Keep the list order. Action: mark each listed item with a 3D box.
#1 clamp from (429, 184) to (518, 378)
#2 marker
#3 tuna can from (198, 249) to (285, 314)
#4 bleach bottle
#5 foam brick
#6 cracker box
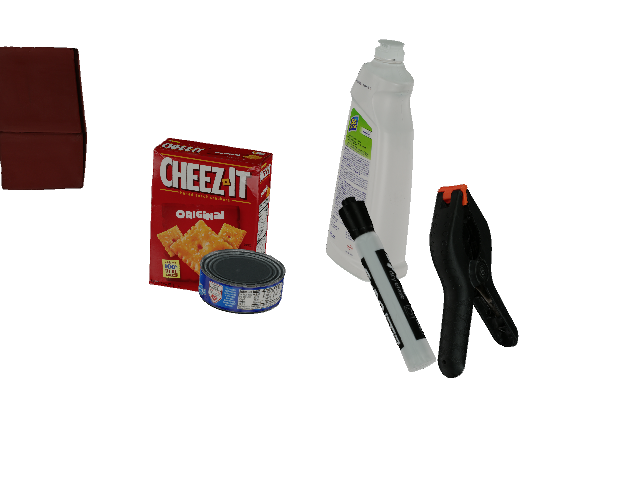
[{"bbox_3d":[0.129,0.038,0.969,0.039,0.171,0.120,-11,12,34],"label":"clamp"},{"bbox_3d":[0.041,0.026,0.687,0.020,0.121,0.020,-22,-16,-7],"label":"marker"},{"bbox_3d":[-0.079,0.041,1.069,0.086,0.034,0.086,6,23,-3],"label":"tuna can"},{"bbox_3d":[0.064,-0.088,1.157,0.067,0.251,0.103,-6,24,-32],"label":"bleach bottle"},{"bbox_3d":[-0.176,-0.077,0.669,0.051,0.078,0.053,-2,-38,-17],"label":"foam brick"},{"bbox_3d":[-0.163,-0.030,1.564,0.164,0.214,0.072,9,21,10],"label":"cracker box"}]
